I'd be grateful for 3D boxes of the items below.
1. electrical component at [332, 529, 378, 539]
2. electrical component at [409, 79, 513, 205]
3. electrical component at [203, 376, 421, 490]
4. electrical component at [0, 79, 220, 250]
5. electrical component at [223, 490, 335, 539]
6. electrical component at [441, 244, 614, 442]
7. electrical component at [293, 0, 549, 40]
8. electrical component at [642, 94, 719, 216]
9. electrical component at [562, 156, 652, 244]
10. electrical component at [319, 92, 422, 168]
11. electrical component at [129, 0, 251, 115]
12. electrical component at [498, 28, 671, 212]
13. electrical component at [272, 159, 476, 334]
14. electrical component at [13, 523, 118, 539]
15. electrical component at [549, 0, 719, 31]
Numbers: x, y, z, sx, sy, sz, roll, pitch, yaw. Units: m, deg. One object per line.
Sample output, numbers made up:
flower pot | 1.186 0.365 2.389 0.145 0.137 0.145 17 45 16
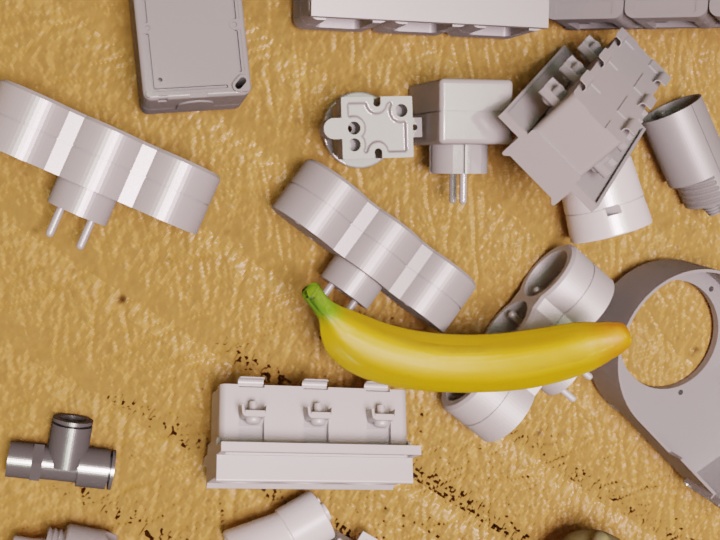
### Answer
electrical component | -0.009 0.203 0.696 0.048 0.055 0.066 33 86 -15
electrical component | 0.062 -0.080 0.682 0.047 0.066 0.076 -1 96 -15
electrical component | -0.032 0.104 0.675 0.121 0.078 0.063 4 73 -15
electrical component | -0.160 -0.049 0.633 0.138 0.052 0.073 24 89 -16
electrical component | -0.050 0.171 0.690 0.065 0.044 0.044 -28 102 -16
electrical component | 0.124 0.058 0.719 0.074 0.052 0.138 39 85 -15
electrical component | 0.036 -0.194 0.666 0.150 0.062 0.089 -1 96 -15
electrical component | 0.229 -0.075 0.738 0.043 0.043 0.081 -29 102 -10
electrical component | 0.162 -0.048 0.718 0.055 0.055 0.047 -17 96 -13
electrical component | 0.004 -0.088 0.671 0.066 0.055 0.048 -3 96 -14
electrical component | -0.103 -0.143 0.638 0.062 0.061 0.096 -6 89 -14
electrical component | 0.144 -0.099 0.666 0.078 0.063 0.121 45 40 -2
electrical component | 0.000 0.000 0.680 0.138 0.052 0.073 37 86 -15
electrical component | -0.182 0.176 0.654 0.062 0.043 0.043 15 91 -14
electrical component | 0.196 -0.198 0.665 0.150 0.062 0.089 5 95 26
